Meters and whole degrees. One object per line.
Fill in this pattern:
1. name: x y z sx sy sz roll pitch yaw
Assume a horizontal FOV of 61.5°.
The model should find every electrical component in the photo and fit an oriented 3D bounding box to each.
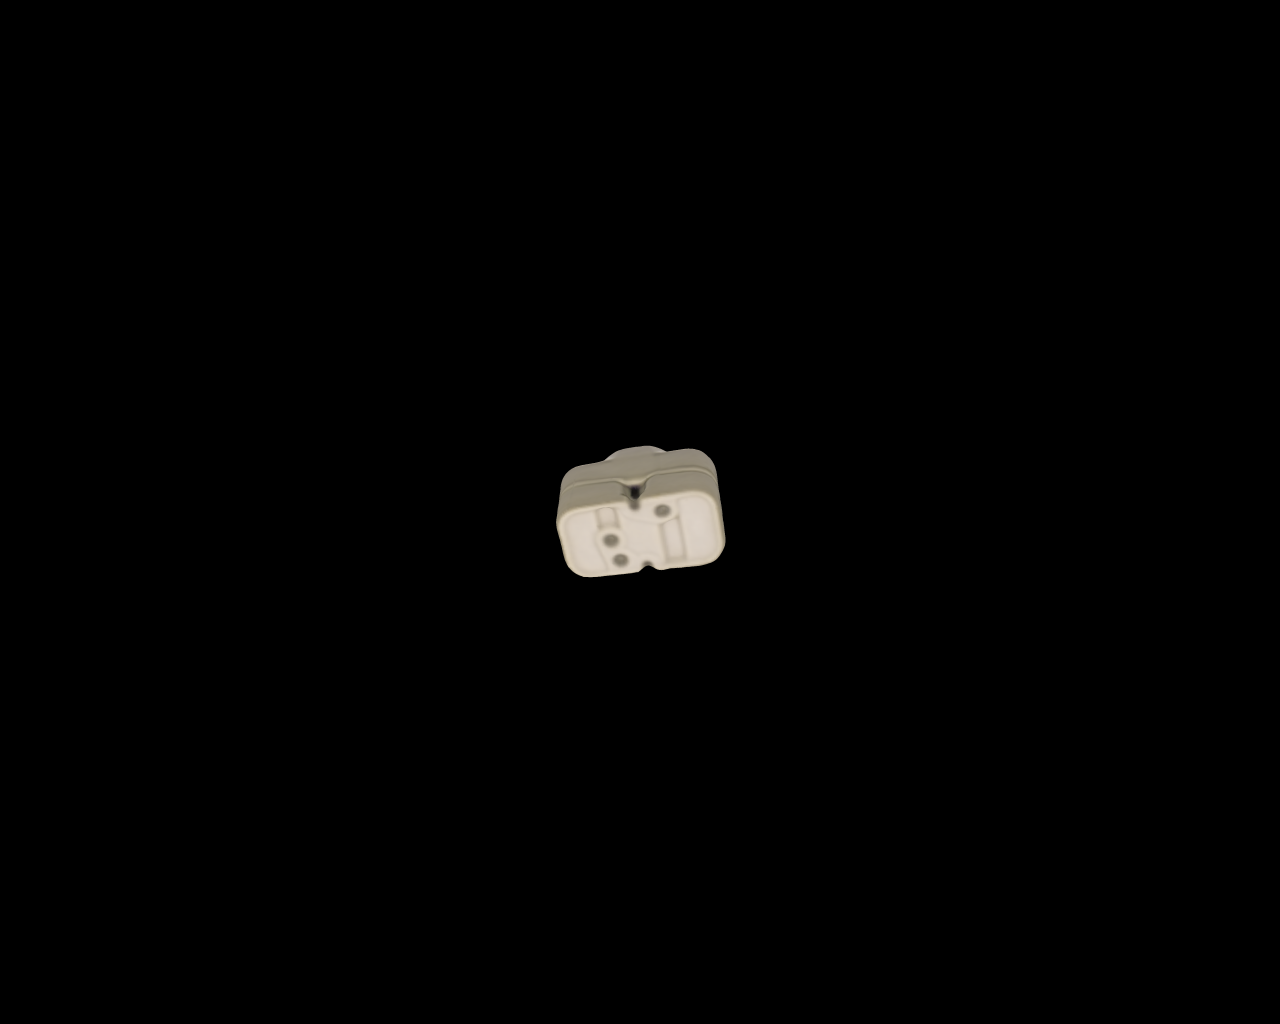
1. electrical component: 0.001 -0.003 0.650 0.095 0.053 0.059 -8 34 5
